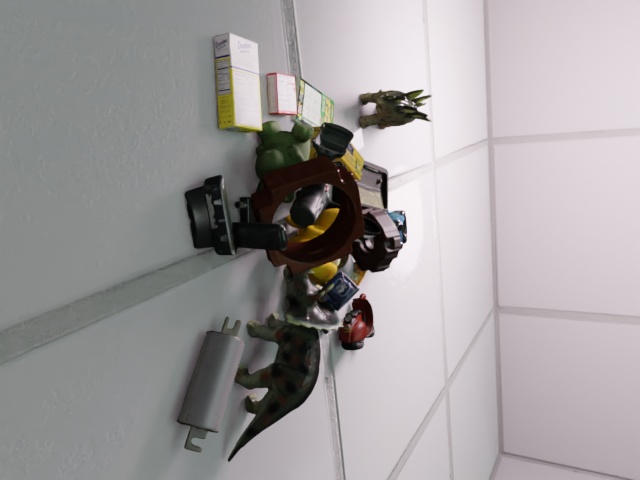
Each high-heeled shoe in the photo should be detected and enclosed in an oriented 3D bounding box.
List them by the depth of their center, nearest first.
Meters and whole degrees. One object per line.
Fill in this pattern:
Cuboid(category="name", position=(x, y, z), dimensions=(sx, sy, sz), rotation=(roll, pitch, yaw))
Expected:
Cuboid(category="high-heeled shoe", position=(0.049, -0.059, 1.330), dimensions=(0.248, 0.145, 0.086), rotation=(39, 57, -56))

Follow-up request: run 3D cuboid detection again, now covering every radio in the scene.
Cuboid(category="radio", position=(0.120, -0.153, 1.522), dimensions=(0.229, 0.073, 0.131), rotation=(6, 86, -61))

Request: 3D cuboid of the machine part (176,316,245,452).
Cuboid(category="machine part", position=(-0.198, 0.257, 0.982), dimensions=(0.079, 0.079, 0.243), rotation=(46, 54, -51))

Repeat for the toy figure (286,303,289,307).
Cuboid(category="toy figure", position=(-0.050, 0.182, 1.255), dimensions=(0.058, 0.064, 0.154), rotation=(-7, 93, -22))

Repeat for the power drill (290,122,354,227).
Cuboid(category="power drill", position=(0.002, -0.149, 1.169), dimensions=(0.207, 0.086, 0.232), rotation=(-61, -178, 40))

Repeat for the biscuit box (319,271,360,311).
Cuboid(category="biscuit box", position=(0.036, 0.130, 1.254), dimensions=(0.059, 0.063, 0.202), rotation=(-42, 172, -16))

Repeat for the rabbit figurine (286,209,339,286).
Cuboid(category="rabbit figurine", position=(-0.003, -0.004, 1.232), dimensions=(0.173, 0.163, 0.121), rotation=(-50, 137, -16))

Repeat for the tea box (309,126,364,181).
Cuboid(category="tea box", position=(0.032, -0.212, 1.343), dimensions=(0.169, 0.098, 0.068), rotation=(40, 57, -52))

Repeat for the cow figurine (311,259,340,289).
Cuboid(category="cow figurine", position=(-0.004, 0.043, 1.313), dimensions=(0.167, 0.098, 0.068), rotation=(-61, -175, -38))

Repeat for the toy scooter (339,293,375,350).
Cuboid(category="toy scooter", position=(0.108, 0.226, 1.516), dimensions=(0.184, 0.075, 0.135), rotation=(-17, 106, -62))

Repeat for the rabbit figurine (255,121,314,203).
Cuboid(category="rabbit figurine", position=(-0.095, -0.158, 1.109), dimensions=(0.170, 0.121, 0.159), rotation=(-63, 166, -61))

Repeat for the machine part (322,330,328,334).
Cuboid(category="machine part", position=(0.020, 0.170, 1.398), dimensions=(0.084, 0.039, 0.138), rotation=(-34, 122, -49))

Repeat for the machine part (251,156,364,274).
Cuboid(category="machine part", position=(-0.023, -0.048, 1.049), dimensions=(0.087, 0.201, 0.201), rotation=(-123, -163, -53))

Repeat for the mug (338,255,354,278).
Cuboid(category="mug", position=(0.051, 0.055, 1.416), dimensions=(0.107, 0.081, 0.109), rotation=(62, 34, -57))

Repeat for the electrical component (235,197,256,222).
Cuboid(category="electrical component", position=(-0.146, -0.057, 1.108), dimensions=(0.094, 0.021, 0.063), rotation=(-8, 98, -67))

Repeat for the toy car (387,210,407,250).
Cuboid(category="toy car", position=(0.213, -0.028, 1.659), dimensions=(0.162, 0.103, 0.109), rotation=(-50, 136, -62))

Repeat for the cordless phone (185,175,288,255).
Cuboid(category="cordless phone", position=(-0.142, -0.042, 0.959), dimensions=(0.089, 0.184, 0.146), rotation=(-26, 113, -52))

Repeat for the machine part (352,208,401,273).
Cuboid(category="machine part", position=(0.140, 0.002, 1.463), dimensions=(0.056, 0.180, 0.179), rotation=(-11, 101, -37))

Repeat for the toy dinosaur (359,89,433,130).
Cuboid(category="toy dinosaur", position=(0.215, -0.386, 1.556), dimensions=(0.471, 0.199, 0.105), rotation=(-17, 103, -61))

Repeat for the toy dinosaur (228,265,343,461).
Cuboid(category="toy dinosaur", position=(-0.063, 0.256, 1.102), dimensions=(0.131, 0.192, 0.404), rotation=(33, 62, -54))
